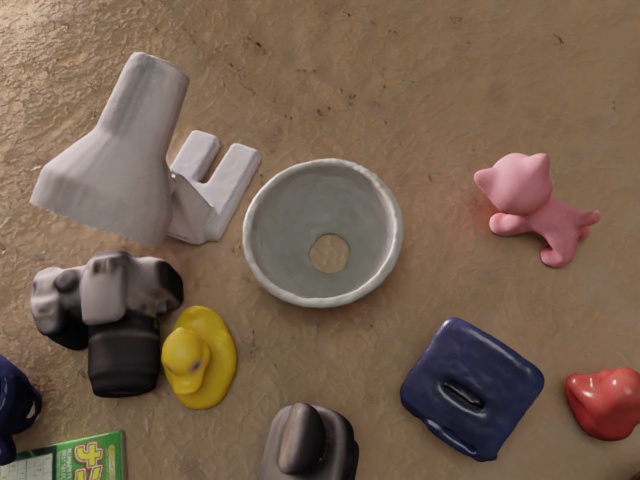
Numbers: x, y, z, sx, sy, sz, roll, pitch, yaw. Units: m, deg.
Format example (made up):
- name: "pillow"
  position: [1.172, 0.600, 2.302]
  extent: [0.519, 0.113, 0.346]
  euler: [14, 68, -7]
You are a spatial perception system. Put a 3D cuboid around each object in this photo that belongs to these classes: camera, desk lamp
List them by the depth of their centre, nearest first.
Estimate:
- name: "camera"
  position: [-0.220, 0.089, 0.585]
  extent: [0.143, 0.101, 0.137]
  euler: [-10, 67, 2]
- name: "desk lamp"
  position: [-0.167, -0.072, 0.586]
  extent: [0.117, 0.214, 0.203]
  euler: [19, 71, 14]

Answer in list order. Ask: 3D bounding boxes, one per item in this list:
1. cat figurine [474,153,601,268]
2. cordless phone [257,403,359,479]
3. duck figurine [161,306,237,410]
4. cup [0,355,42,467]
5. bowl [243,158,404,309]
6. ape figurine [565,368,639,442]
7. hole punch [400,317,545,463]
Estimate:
- name: "cat figurine"
  position: [0.221, -0.041, 0.585]
  extent: [0.127, 0.118, 0.067]
  euler: [30, 74, 17]
- name: "cordless phone"
  position: [-0.023, 0.205, 0.470]
  extent: [0.094, 0.185, 0.147]
  euler: [6, 68, 9]
- name: "duck figurine"
  position: [-0.129, 0.112, 0.574]
  extent: [0.077, 0.086, 0.104]
  euler: [-7, 67, 3]
- name: "cup"
  position: [-0.313, 0.171, 0.563]
  extent: [0.092, 0.095, 0.117]
  euler: [-39, 69, -10]
- name: "bowl"
  position: [0.006, 0.002, 0.612]
  extent: [0.167, 0.075, 0.167]
  euler: [-2, 67, 5]
- name: "ape figurine"
  position: [0.267, 0.141, 0.518]
  extent: [0.077, 0.092, 0.076]
  euler: [21, 71, 14]
- name: "hole punch"
  position: [0.138, 0.141, 0.531]
  extent: [0.108, 0.091, 0.101]
  euler: [33, 74, 18]
